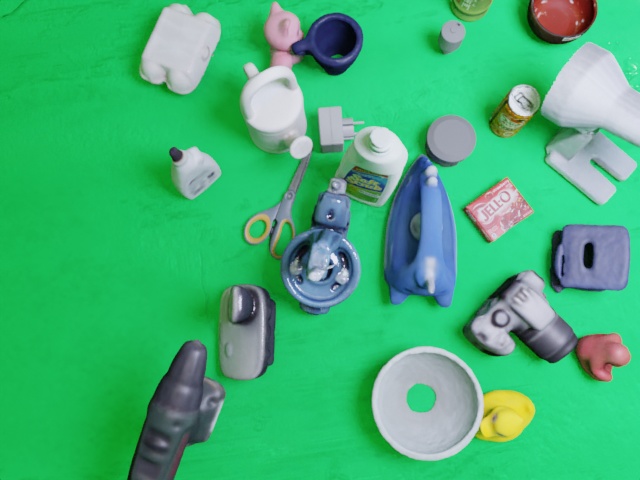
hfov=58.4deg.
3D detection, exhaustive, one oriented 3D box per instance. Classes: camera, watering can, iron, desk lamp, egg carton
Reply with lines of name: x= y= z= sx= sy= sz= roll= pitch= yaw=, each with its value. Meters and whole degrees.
camera: x=0.319 y=0.136 z=0.885 sx=0.137 sy=0.101 sz=0.143 roll=44 pitch=84 yaw=7
watering can: x=-0.069 y=-0.207 z=0.895 sx=0.173 sy=0.194 sz=0.101 roll=36 pitch=84 yaw=6
iron: x=0.164 y=-0.027 z=0.891 sx=0.118 sy=0.141 sz=0.258 roll=2 pitch=81 yaw=1
desk lamp: x=0.427 y=-0.176 z=0.874 sx=0.203 sy=0.213 sz=0.118 roll=42 pitch=84 yaw=7
egg carton: x=-0.237 y=-0.326 z=0.979 sx=0.107 sy=0.069 sz=0.150 roll=20 pitch=82 yaw=4

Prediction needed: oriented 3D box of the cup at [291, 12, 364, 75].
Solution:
cup: x=0.013 y=-0.315 z=0.961 sx=0.117 sy=0.095 sz=0.092 roll=-11 pitch=81 yaw=-1

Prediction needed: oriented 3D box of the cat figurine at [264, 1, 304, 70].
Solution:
cat figurine: x=-0.064 y=-0.320 z=0.951 sx=0.067 sy=0.118 sz=0.128 roll=9 pitch=81 yaw=3

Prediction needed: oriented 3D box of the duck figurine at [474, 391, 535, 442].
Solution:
duck figurine: x=0.282 y=0.272 z=0.872 sx=0.104 sy=0.086 sz=0.077 roll=-20 pitch=81 yaw=-2

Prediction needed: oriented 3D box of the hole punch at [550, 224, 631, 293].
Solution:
hole punch: x=0.424 y=0.030 z=0.905 sx=0.101 sy=0.091 sz=0.109 roll=6 pitch=81 yaw=2

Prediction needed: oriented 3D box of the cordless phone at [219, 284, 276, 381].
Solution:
cordless phone: x=-0.119 y=0.136 z=0.848 sx=0.094 sy=0.185 sz=0.147 roll=-3 pitch=81 yaw=1

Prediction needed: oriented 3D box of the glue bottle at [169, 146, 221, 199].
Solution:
glue bottle: x=-0.205 y=-0.114 z=0.894 sx=0.078 sy=0.173 sz=0.037 roll=-40 pitch=82 yaw=-5

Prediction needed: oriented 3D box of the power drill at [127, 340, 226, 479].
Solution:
power drill: x=-0.198 y=0.250 z=0.820 sx=0.075 sy=0.208 sz=0.230 roll=19 pitch=82 yaw=4

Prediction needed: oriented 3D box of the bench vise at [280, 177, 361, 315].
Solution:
bench vise: x=-0.004 y=0.004 z=0.849 sx=0.121 sy=0.220 sz=0.207 roll=-7 pitch=81 yaw=0

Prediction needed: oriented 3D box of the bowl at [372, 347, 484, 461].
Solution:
bowl: x=0.160 y=0.247 z=0.883 sx=0.167 sy=0.075 sz=0.167 roll=0 pitch=81 yaw=1

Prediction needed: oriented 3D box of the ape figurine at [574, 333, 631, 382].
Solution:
ape figurine: x=0.442 y=0.177 z=0.882 sx=0.076 sy=0.092 sz=0.078 roll=38 pitch=84 yaw=6
